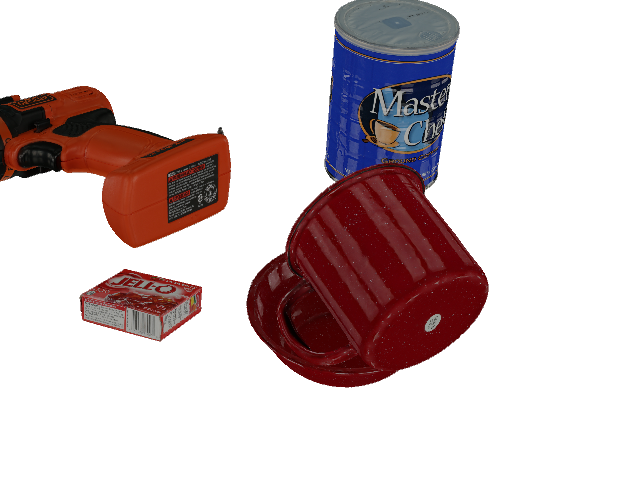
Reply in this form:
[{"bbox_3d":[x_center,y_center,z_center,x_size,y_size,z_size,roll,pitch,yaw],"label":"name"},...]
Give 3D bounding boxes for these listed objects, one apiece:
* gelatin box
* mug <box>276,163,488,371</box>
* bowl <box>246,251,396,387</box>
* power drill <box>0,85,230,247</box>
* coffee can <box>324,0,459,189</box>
[{"bbox_3d":[-0.166,0.058,0.991,0.089,0.030,0.073,12,23,22],"label":"gelatin box"},{"bbox_3d":[0.029,0.025,0.594,0.117,0.081,0.093,-34,-32,-1],"label":"mug"},{"bbox_3d":[0.020,0.070,0.895,0.162,0.055,0.162,1,40,-1],"label":"bowl"},{"bbox_3d":[-0.169,-0.053,0.716,0.188,0.057,0.184,20,32,31],"label":"power drill"},{"bbox_3d":[0.058,-0.122,0.909,0.103,0.140,0.103,3,35,-2],"label":"coffee can"}]
